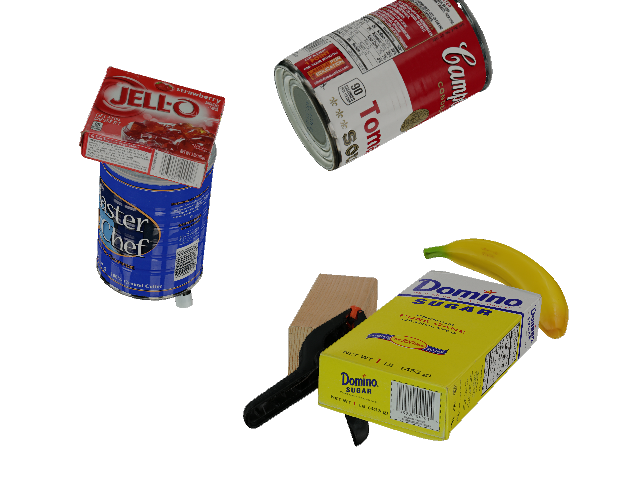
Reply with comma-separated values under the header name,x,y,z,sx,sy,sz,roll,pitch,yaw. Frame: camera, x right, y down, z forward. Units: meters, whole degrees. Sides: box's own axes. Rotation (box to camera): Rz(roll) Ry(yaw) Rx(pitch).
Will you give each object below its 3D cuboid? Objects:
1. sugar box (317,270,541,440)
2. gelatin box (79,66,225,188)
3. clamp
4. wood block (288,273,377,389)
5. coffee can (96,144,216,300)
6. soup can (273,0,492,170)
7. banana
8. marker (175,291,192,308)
name,x,y,z,sx,sy,sz,roll,pitch,yaw
sugar box,0.081,0.073,0.742,0.093,0.048,0.175,13,26,27
gelatin box,-0.118,-0.082,0.758,0.089,0.073,0.030,15,-44,-6
clamp,0.017,0.128,1.010,0.120,0.039,0.171,16,45,25
wood block,0.021,0.124,1.490,0.091,0.090,0.206,5,19,10
coffee can,-0.153,-0.030,0.980,0.102,0.140,0.103,7,39,-6
soup can,0.034,-0.091,0.591,0.102,0.068,0.068,-29,6,-12
banana,0.189,0.040,1.061,0.069,0.037,0.198,-34,36,-18
marker,-0.157,0.017,1.178,0.020,0.121,0.020,-4,23,1
